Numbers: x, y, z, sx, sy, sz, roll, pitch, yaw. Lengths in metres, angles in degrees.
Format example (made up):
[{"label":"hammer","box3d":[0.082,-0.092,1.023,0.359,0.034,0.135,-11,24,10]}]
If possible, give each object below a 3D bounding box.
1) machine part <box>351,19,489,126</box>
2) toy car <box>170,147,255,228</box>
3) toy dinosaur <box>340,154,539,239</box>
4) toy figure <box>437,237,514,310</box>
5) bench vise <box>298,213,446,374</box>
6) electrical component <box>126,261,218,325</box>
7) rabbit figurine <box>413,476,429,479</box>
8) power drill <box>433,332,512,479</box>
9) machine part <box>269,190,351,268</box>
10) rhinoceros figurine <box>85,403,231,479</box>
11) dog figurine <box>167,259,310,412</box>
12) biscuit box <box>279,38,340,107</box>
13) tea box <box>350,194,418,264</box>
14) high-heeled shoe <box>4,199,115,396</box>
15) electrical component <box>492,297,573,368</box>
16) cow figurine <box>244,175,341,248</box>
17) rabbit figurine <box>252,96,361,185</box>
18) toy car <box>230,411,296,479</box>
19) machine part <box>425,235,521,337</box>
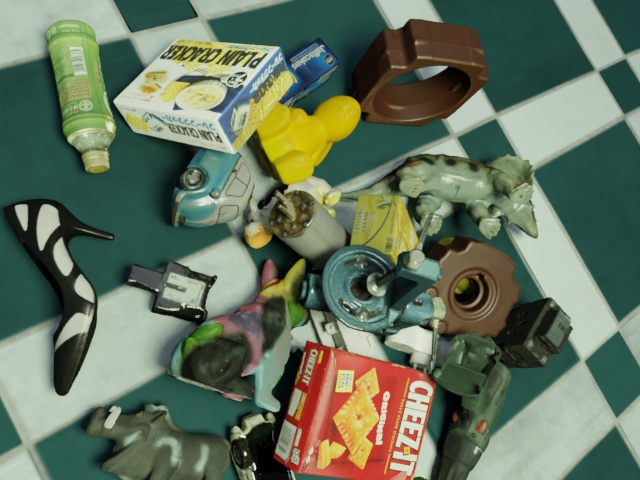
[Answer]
[{"label":"machine part","box3d":[0.171,-0.286,0.940,0.201,0.201,0.087,0,73,-22]},{"label":"toy car","box3d":[-0.151,-0.078,0.800,0.103,0.109,0.162,29,57,-7]},{"label":"toy dinosaur","box3d":[0.227,-0.098,0.954,0.405,0.131,0.192,11,27,-6]},{"label":"toy figure","box3d":[0.272,0.059,0.942,0.180,0.089,0.082,34,59,-7]},{"label":"bench vise","box3d":[0.095,0.070,0.716,0.224,0.240,0.129,21,62,-10]},{"label":"electrical component","box3d":[-0.213,0.071,0.763,0.119,0.048,0.075,15,69,-17]},{"label":"rabbit figurine","box3d":[0.207,0.428,0.768,0.170,0.121,0.158,-12,108,0]},{"label":"power drill","box3d":[0.229,0.257,0.822,0.232,0.086,0.207,-50,134,-31]},{"label":"machine part","box3d":[-0.002,-0.002,0.801,0.243,0.079,0.079,44,54,-52]},{"label":"rhinoceros figurine","box3d":[-0.208,0.270,0.691,0.190,0.073,0.112,22,69,-15]},{"label":"dog figurine","box3d":[-0.095,0.113,0.754,0.191,0.109,0.219,38,59,-39]},{"label":"biscuit box","box3d":[-0.056,-0.267,0.921,0.063,0.059,0.203,49,63,-3]},{"label":"tea box","box3d":[0.105,0.008,0.845,0.068,0.169,0.098,2,66,22]},{"label":"high-heeled shoe","box3d":[-0.357,0.065,0.690,0.145,0.086,0.249,12,66,-15]},{"label":"electrical component","box3d":[0.365,0.160,0.925,0.058,0.134,0.115,43,61,-6]},{"label":"cow figurine","box3d":[-0.059,-0.052,0.847,0.167,0.068,0.098,-24,53,-29]},{"label":"rabbit figurine","box3d":[-0.013,-0.163,0.855,0.173,0.162,0.122,-32,87,-5]},{"label":"toy car","box3d":[-0.067,0.339,0.738,0.073,0.056,0.201,-12,77,-32]},{"label":"machine part","box3d":[0.237,0.082,0.867,0.179,0.056,0.179,-2,99,-14]}]
